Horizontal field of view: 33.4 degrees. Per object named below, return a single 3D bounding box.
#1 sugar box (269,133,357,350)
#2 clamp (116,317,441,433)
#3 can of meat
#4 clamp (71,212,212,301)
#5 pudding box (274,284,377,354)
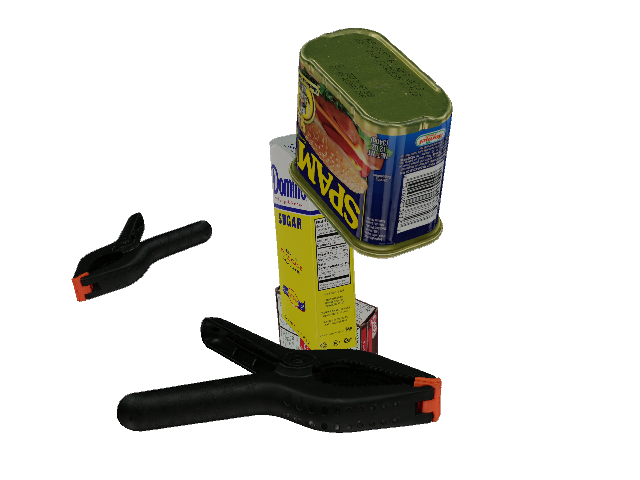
[{"bbox_3d":[-0.007,0.002,0.930,0.048,0.176,0.093,-14,23,-19],"label":"sugar box"},{"bbox_3d":[-0.019,0.096,0.755,0.210,0.036,0.164,3,18,8],"label":"clamp"},{"bbox_3d":[0.026,-0.055,0.578,0.057,0.084,0.102,-18,45,-23],"label":"can of meat"},{"bbox_3d":[-0.202,0.015,1.185,0.120,0.039,0.171,-4,28,29],"label":"clamp"},{"bbox_3d":[0.007,0.094,1.145,0.114,0.090,0.039,20,44,25],"label":"pudding box"}]
